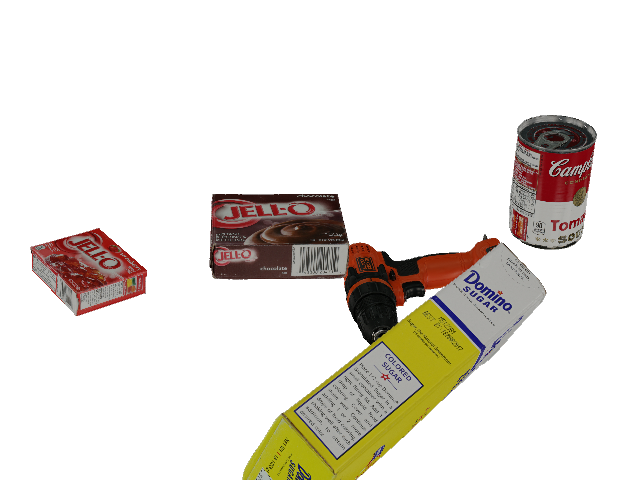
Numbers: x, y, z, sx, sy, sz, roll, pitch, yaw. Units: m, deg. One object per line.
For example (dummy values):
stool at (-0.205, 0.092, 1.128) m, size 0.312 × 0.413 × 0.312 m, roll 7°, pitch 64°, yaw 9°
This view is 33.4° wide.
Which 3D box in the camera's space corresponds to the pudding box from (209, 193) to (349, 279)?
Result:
pudding box at (-0.036, -0.005, 0.896) m, size 0.113 × 0.039 × 0.090 m, roll 1°, pitch 30°, yaw -7°

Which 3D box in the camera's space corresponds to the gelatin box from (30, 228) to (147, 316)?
gelatin box at (-0.214, 0.027, 0.985) m, size 0.073 × 0.030 × 0.089 m, roll -18°, pitch 40°, yaw -36°

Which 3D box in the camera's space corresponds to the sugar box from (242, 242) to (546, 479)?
sugar box at (0.042, 0.078, 0.574) m, size 0.175 × 0.048 × 0.093 m, roll -32°, pitch -18°, yaw -33°

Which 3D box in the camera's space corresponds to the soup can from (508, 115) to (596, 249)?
soup can at (0.205, -0.051, 0.953) m, size 0.068 × 0.102 × 0.068 m, roll -1°, pitch 32°, yaw 0°

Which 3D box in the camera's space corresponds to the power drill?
power drill at (0.120, 0.052, 1.173) m, size 0.187 × 0.057 × 0.184 m, roll -4°, pitch 29°, yaw -5°
